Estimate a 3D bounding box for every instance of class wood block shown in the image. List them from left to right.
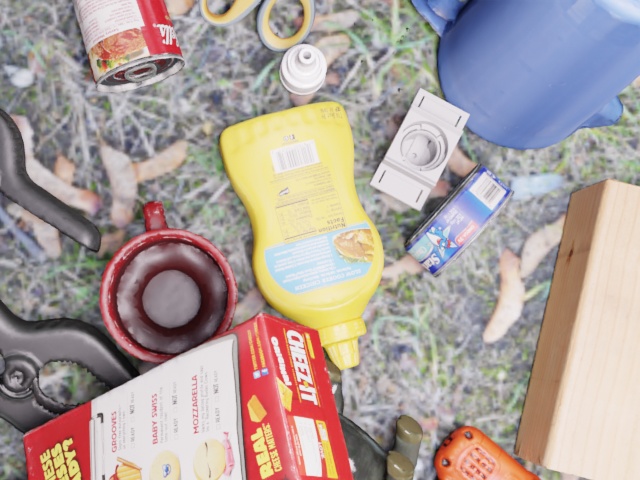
[{"bbox_3d":[0.215,0.070,0.776,0.090,0.091,0.206,14,84,-3],"label":"wood block"}]

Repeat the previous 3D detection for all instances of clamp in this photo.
[{"bbox_3d":[-0.235,-0.042,0.781,0.120,0.039,0.171,-17,90,-6],"label":"clamp"},{"bbox_3d":[-0.216,0.083,0.760,0.210,0.036,0.164,10,101,-7],"label":"clamp"}]

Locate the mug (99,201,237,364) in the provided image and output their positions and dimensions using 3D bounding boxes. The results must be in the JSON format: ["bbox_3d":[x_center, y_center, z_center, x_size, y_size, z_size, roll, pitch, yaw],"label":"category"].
[{"bbox_3d":[-0.108,0.030,0.761,0.093,0.081,0.117,-14,86,-5],"label":"mug"}]

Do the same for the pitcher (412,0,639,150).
[{"bbox_3d":[0.163,-0.158,0.715,0.149,0.243,0.145,-12,82,-11],"label":"pitcher"}]

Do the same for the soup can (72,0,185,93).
[{"bbox_3d":[-0.147,-0.167,0.783,0.068,0.068,0.102,-18,86,-6],"label":"soup can"}]

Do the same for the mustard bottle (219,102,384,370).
[{"bbox_3d":[-0.005,0.001,0.783,0.096,0.058,0.191,-15,86,-10],"label":"mustard bottle"}]

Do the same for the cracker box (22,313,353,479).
[{"bbox_3d":[-0.082,0.164,0.665,0.214,0.072,0.164,-29,61,27],"label":"cracker box"}]

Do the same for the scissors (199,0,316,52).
[{"bbox_3d":[-0.003,-0.217,0.780,0.202,0.016,0.096,-38,112,19],"label":"scissors"}]

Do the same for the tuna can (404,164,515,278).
[{"bbox_3d":[0.100,-0.015,0.778,0.034,0.086,0.086,42,83,2],"label":"tuna can"}]

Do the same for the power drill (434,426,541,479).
[{"bbox_3d":[0.118,0.258,0.771,0.184,0.057,0.187,41,81,4],"label":"power drill"}]
